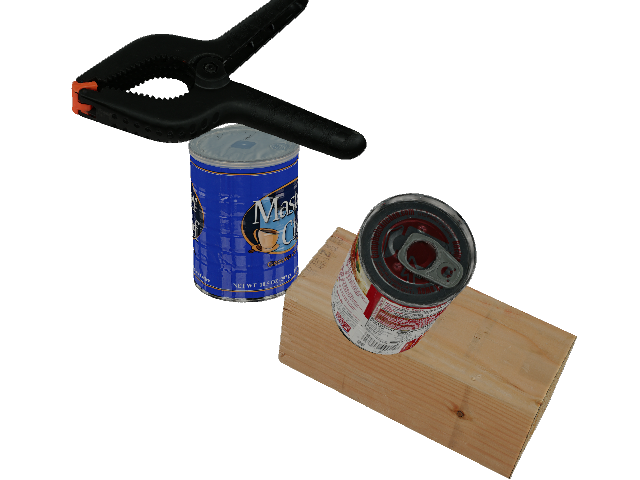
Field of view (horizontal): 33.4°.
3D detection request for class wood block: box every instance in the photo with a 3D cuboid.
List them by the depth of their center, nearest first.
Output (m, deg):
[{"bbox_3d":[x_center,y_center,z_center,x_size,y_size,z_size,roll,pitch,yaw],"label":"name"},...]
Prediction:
[{"bbox_3d":[0.079,0.085,0.836,0.206,0.091,0.090,25,49,17],"label":"wood block"}]

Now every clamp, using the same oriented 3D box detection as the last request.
[{"bbox_3d":[-0.075,-0.110,0.790,0.209,0.165,0.036,-15,-29,-20],"label":"clamp"}]

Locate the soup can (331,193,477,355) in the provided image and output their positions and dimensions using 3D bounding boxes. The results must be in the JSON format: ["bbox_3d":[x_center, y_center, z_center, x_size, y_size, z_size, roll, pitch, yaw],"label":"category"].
[{"bbox_3d":[0.047,0.024,0.638,0.068,0.068,0.102,0,-22,-9],"label":"soup can"}]

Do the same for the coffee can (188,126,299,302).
[{"bbox_3d":[-0.071,-0.027,1.012,0.103,0.140,0.103,1,24,0],"label":"coffee can"}]

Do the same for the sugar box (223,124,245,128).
[{"bbox_3d":[-0.087,-0.047,1.311,0.048,0.176,0.093,-11,26,-17],"label":"sugar box"}]
